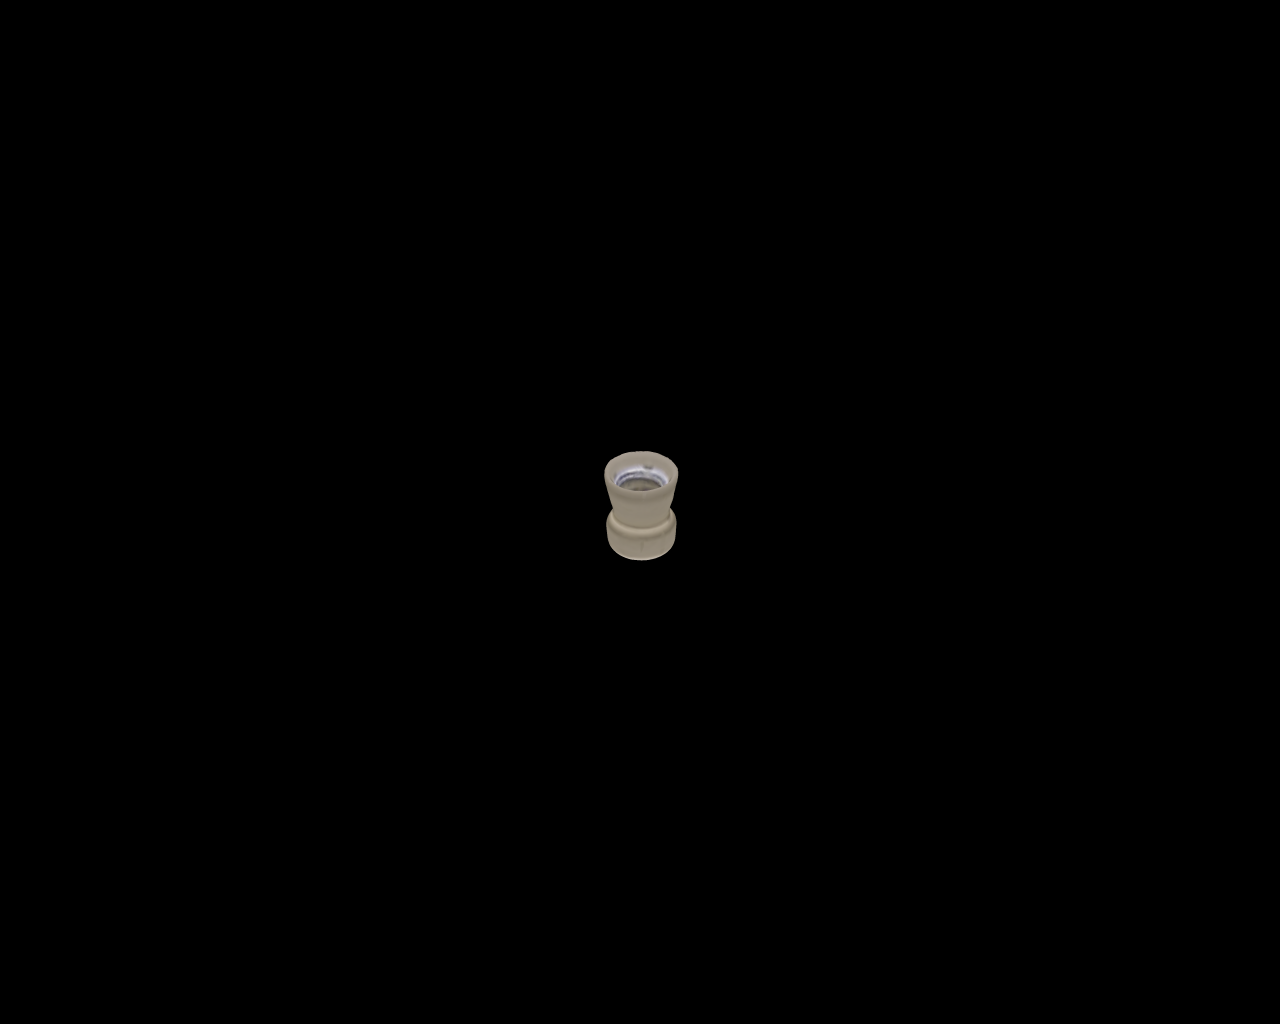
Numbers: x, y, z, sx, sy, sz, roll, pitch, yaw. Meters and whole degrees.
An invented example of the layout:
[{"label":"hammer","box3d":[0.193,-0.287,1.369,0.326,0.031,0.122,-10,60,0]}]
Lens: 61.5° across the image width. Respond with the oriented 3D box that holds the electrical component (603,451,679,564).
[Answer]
[{"label":"electrical component","box3d":[0.001,-0.003,0.650,0.045,0.055,0.045,0,36,0]}]
